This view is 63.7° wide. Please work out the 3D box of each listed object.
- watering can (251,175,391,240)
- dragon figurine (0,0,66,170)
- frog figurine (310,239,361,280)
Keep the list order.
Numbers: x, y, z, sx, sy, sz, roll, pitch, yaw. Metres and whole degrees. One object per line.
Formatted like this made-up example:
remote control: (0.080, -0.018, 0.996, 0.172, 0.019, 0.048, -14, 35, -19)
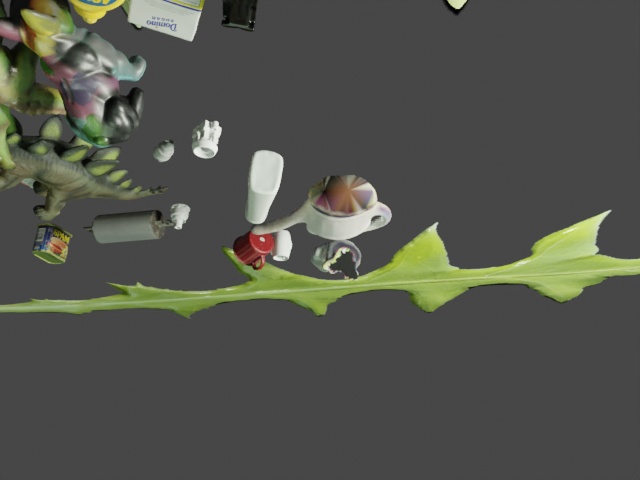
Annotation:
watering can: (0.004, -0.062, 1.226, 0.348, 0.106, 0.220, -3, 156, -4)
dragon figurine: (-0.464, -0.209, 0.737, 0.122, 0.248, 0.403, -10, 153, 10)
frog figurine: (0.042, 0.045, 1.528, 0.137, 0.121, 0.161, 1, -167, -21)
